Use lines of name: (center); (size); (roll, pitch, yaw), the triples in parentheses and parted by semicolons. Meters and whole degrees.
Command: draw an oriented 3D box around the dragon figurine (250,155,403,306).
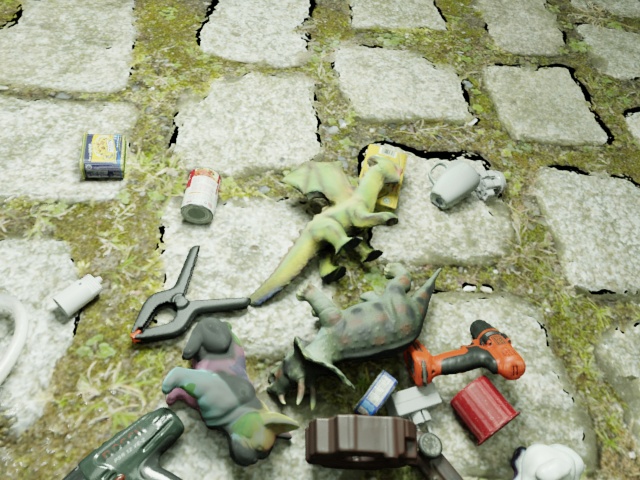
dragon figurine: (0.003, -0.053, 1.046); (0.412, 0.247, 0.119); (-24, -29, -9)

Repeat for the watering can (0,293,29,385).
watering can: (-0.596, 0.205, 0.752); (0.224, 0.101, 0.356); (16, 45, 1)

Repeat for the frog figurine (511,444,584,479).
frog figurine: (0.362, 0.374, 0.798); (0.139, 0.124, 0.156); (-28, -24, -27)
